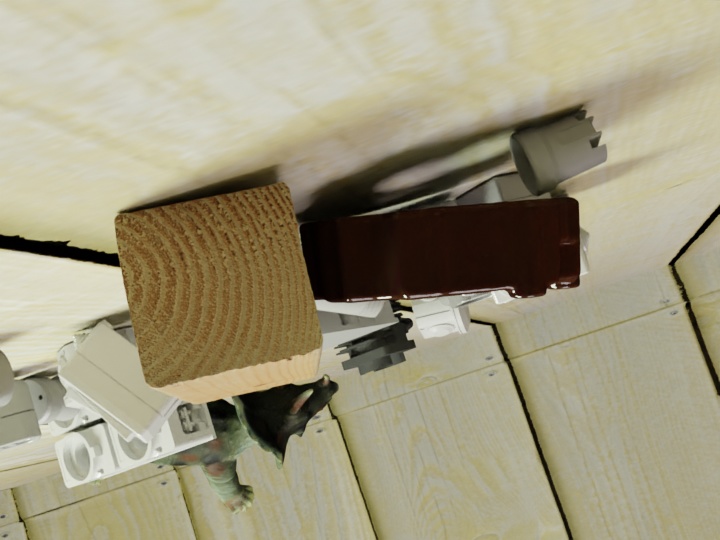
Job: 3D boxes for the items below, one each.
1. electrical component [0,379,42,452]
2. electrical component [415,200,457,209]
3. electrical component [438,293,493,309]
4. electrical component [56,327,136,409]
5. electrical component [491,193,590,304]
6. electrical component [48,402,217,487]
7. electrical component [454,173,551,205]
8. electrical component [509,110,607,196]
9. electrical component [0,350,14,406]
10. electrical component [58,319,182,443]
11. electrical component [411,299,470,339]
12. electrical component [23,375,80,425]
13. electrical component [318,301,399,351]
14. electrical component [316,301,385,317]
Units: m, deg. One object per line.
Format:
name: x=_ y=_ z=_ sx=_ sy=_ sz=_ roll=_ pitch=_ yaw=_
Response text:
electrical component: x=-0.332 y=0.131 z=0.932 sx=0.095 sy=0.059 sz=0.054 roll=-15 pitch=172 yaw=-21
electrical component: x=0.041 y=-0.024 z=0.776 sx=0.078 sy=0.040 sz=0.040 roll=-15 pitch=172 yaw=-10
electrical component: x=0.105 y=0.000 z=1.024 sx=0.054 sy=0.059 sz=0.095 roll=-16 pitch=172 yaw=-16
electrical component: x=-0.212 y=0.083 z=0.902 sx=0.080 sy=0.051 sz=0.080 roll=-18 pitch=172 yaw=-2
electrical component: x=0.147 y=-0.018 z=0.922 sx=0.100 sy=0.048 sz=0.099 roll=-20 pitch=-163 yaw=14
electrical component: x=-0.238 y=0.144 z=1.070 sx=0.186 sy=0.105 sz=0.060 roll=-25 pitch=170 yaw=39
electrical component: x=0.104 y=-0.023 z=0.798 sx=0.047 sy=0.075 sz=0.083 roll=-13 pitch=171 yaw=-34
electrical component: x=0.118 y=-0.070 z=0.636 sx=0.046 sy=0.040 sz=0.040 roll=-23 pitch=173 yaw=-4
electrical component: x=-0.298 y=0.087 z=0.757 sx=0.079 sy=0.043 sz=0.077 roll=-25 pitch=170 yaw=39
electrical component: x=-0.189 y=0.086 z=0.829 sx=0.061 sy=0.096 sz=0.061 roll=-53 pitch=177 yaw=-15
electrical component: x=0.083 y=0.031 z=1.120 sx=0.051 sy=0.080 sz=0.080 roll=-14 pitch=173 yaw=10
electrical component: x=-0.294 y=0.122 z=1.010 sx=0.045 sy=0.045 sz=0.055 roll=-21 pitch=171 yaw=18
electrical component: x=-0.061 y=0.038 z=0.906 sx=0.105 sy=0.060 sz=0.186 roll=-22 pitch=171 yaw=26
electrical component: x=-0.012 y=0.010 z=0.773 sx=0.081 sy=0.043 sz=0.043 roll=10 pitch=156 yaw=-39
